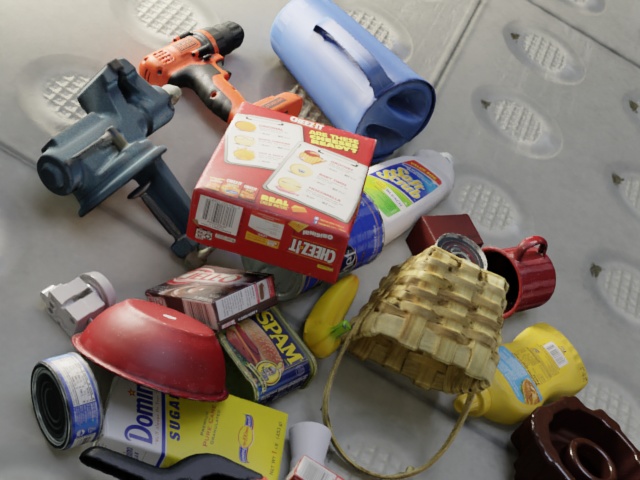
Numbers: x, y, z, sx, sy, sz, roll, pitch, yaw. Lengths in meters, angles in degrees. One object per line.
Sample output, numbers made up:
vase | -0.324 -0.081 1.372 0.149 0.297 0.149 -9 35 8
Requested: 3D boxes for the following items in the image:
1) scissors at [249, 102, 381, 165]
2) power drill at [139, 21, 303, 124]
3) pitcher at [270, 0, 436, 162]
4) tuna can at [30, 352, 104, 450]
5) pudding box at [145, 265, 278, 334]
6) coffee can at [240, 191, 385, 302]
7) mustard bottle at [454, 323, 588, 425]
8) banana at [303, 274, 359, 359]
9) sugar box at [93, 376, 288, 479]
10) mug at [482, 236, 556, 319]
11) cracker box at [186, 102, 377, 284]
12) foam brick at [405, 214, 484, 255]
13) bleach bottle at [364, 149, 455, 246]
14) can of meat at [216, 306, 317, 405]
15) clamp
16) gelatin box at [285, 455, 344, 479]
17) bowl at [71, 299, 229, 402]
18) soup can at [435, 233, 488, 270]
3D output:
scissors | -0.006 -0.129 1.423 0.201 0.016 0.096 15 40 -18
power drill | -0.116 -0.208 1.399 0.188 0.057 0.184 38 47 17
pitcher | 0.034 -0.235 1.444 0.144 0.149 0.243 -8 47 -41
tuna can | -0.234 0.148 0.980 0.033 0.086 0.086 -13 58 -36
pudding box | -0.114 0.060 1.123 0.114 0.039 0.089 8 24 43
coffee can | -0.008 0.002 1.236 0.140 0.103 0.103 -22 64 -42
mustard bottle | 0.226 0.164 1.250 0.191 0.058 0.096 -16 64 -40
banana | 0.014 0.089 1.182 0.037 0.070 0.197 56 11 -10
sugar box | -0.124 0.187 1.037 0.176 0.048 0.093 21 43 -13
mug | 0.247 0.041 1.341 0.081 0.117 0.093 -7 43 -41
cracker box | -0.036 -0.056 1.151 0.164 0.072 0.213 17 33 1
foam brick | 0.160 0.003 1.371 0.078 0.051 0.053 -2 53 -31
bleach bottle | 0.100 -0.067 1.396 0.102 0.068 0.250 43 41 11
can of meat | -0.068 0.124 1.122 0.083 0.058 0.102 -21 63 -39
clamp | -0.132 0.226 0.959 0.171 0.039 0.120 -12 73 -31
gelatin box | 0.003 0.256 1.024 0.089 0.073 0.030 33 43 0
bowl | -0.154 0.099 1.030 0.162 0.055 0.162 22 3 -1
soup can | 0.147 0.050 1.280 0.068 0.102 0.068 16 44 -16
